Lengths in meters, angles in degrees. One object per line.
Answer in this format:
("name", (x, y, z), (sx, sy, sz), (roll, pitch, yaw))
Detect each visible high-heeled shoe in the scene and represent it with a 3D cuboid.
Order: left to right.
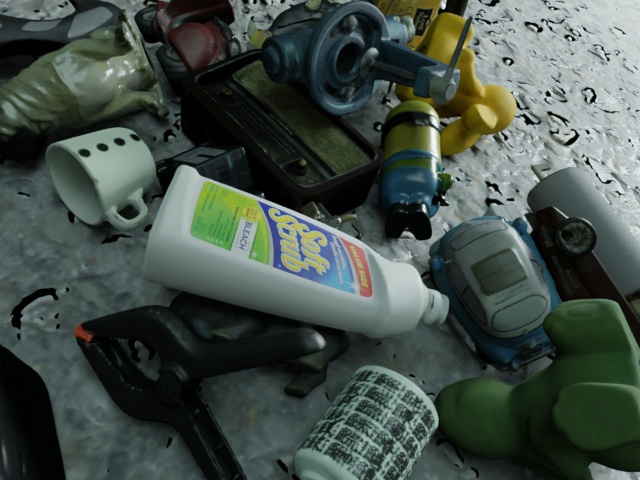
("high-heeled shoe", (-0.340, -0.213, 0.644), (0.145, 0.086, 0.249), (45, 70, -19))

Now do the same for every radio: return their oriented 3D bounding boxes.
("radio", (-0.052, -0.118, 0.622), (0.131, 0.073, 0.230), (-31, 65, -33))

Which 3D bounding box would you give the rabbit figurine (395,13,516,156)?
("rabbit figurine", (0.198, -0.196, 0.728), (0.173, 0.122, 0.162), (24, 51, -20))

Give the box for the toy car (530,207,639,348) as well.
("toy car", (0.271, 0.058, 0.534), (0.053, 0.089, 0.202), (-33, 86, 3))

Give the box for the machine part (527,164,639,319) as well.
("machine part", (0.318, 0.000, 0.627), (0.079, 0.079, 0.243), (-9, 57, -21))

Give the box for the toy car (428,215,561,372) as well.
("toy car", (0.169, 0.041, 0.524), (0.109, 0.102, 0.162), (-24, 62, 10))

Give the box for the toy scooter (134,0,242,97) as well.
("toy scooter", (-0.155, -0.268, 0.697), (0.135, 0.075, 0.184), (-27, 57, -8))

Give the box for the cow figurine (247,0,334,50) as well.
("cow figurine", (-0.045, -0.271, 0.727), (0.068, 0.098, 0.167), (46, 56, 12))

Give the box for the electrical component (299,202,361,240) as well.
("electrical component", (-0.001, -0.001, 0.537), (0.078, 0.102, 0.045), (-37, 64, -7))

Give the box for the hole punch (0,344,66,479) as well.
("hole punch", (-0.239, 0.136, 0.359), (0.092, 0.115, 0.142), (-16, 58, -16))

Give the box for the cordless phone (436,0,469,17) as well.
("cordless phone", (0.203, -0.380, 0.820), (0.089, 0.184, 0.146), (13, 51, 1))

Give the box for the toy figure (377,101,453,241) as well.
("toy figure", (0.110, -0.086, 0.631), (0.082, 0.089, 0.180), (19, 48, -10))

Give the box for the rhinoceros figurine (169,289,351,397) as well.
("rhinoceros figurine", (-0.063, 0.061, 0.483), (0.190, 0.073, 0.112), (24, 53, 3))

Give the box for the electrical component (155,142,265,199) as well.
("electrical component", (-0.109, -0.063, 0.550), (0.075, 0.047, 0.119), (-30, 31, -30))

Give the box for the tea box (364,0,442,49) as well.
("tea box", (0.109, -0.328, 0.764), (0.098, 0.169, 0.068), (-5, 54, -16))

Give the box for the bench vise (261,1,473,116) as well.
("bench vise", (0.065, -0.200, 0.599), (0.223, 0.128, 0.241), (-13, 35, -39))

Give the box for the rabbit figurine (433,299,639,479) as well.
("rabbit figurine", (0.186, 0.139, 0.454), (0.159, 0.170, 0.121), (42, 42, -37))

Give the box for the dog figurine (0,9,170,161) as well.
("dog figurine", (-0.281, -0.166, 0.597), (0.191, 0.121, 0.172), (-19, 18, -3))
